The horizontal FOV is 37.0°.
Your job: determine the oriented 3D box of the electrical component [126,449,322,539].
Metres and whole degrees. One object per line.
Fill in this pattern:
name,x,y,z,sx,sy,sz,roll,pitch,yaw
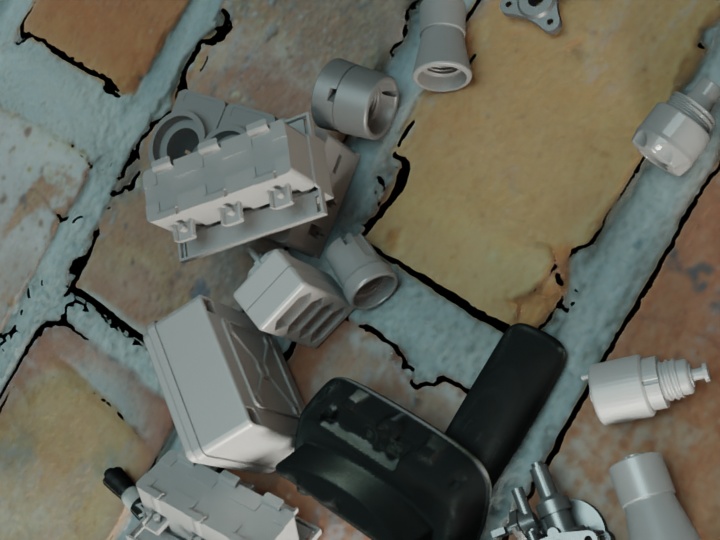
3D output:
electrical component,-0.101,0.182,0.776,0.121,0.063,0.079,20,46,29

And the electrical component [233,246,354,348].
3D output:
electrical component,-0.058,0.010,0.794,0.047,0.083,0.075,-46,62,9

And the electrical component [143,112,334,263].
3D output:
electrical component,-0.089,-0.062,0.766,0.121,0.063,0.078,-17,70,22

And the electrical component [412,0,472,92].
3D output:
electrical component,0.062,-0.172,0.805,0.044,0.044,0.065,-7,69,25

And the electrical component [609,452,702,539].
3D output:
electrical component,0.180,0.146,0.664,0.044,0.044,0.065,-25,62,19

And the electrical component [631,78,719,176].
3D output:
electrical component,0.213,-0.097,0.707,0.043,0.043,0.062,40,95,29

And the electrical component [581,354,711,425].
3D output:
electrical component,0.181,0.073,0.681,0.078,0.040,0.040,-16,70,23

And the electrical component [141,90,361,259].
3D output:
electrical component,-0.090,-0.078,0.845,0.150,0.062,0.089,20,87,29

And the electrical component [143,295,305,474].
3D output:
electrical component,-0.092,0.085,0.778,0.056,0.109,0.108,-32,65,13

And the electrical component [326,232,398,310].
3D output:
electrical component,0.000,0.000,0.793,0.040,0.040,0.046,-41,58,12

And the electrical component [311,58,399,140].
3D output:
electrical component,-0.003,-0.129,0.819,0.047,0.055,0.055,20,87,26
